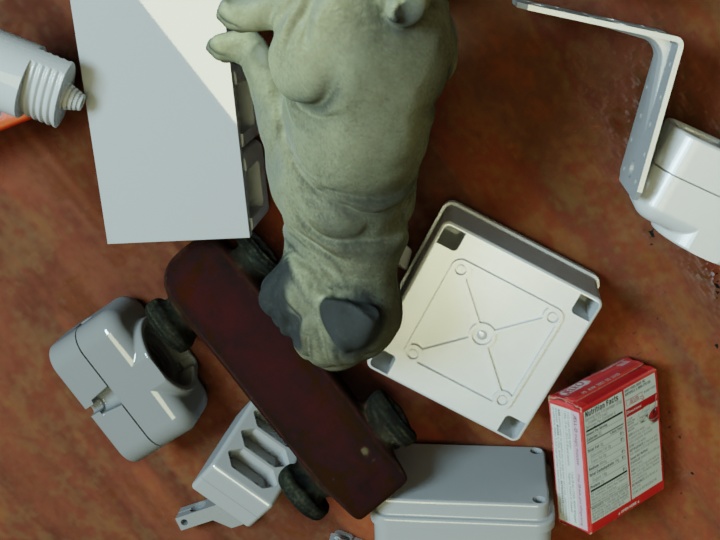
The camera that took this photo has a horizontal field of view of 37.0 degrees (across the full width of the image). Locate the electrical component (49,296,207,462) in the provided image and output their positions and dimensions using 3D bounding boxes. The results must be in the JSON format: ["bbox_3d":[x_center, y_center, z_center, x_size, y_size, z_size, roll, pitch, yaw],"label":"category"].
[{"bbox_3d":[-0.147,0.069,0.705,0.059,0.053,0.095,-32,101,16],"label":"electrical component"}]

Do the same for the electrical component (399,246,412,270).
[{"bbox_3d":[0.000,0.000,0.662,0.048,0.066,0.055,33,89,-10],"label":"electrical component"}]

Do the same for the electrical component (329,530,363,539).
[{"bbox_3d":[-0.009,0.219,0.741,0.081,0.042,0.063,21,107,0],"label":"electrical component"}]

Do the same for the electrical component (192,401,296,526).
[{"bbox_3d":[-0.078,0.133,0.715,0.047,0.065,0.076,36,137,-5],"label":"electrical component"}]

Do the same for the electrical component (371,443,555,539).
[{"bbox_3d":[0.067,0.154,0.692,0.113,0.078,0.057,1,110,7],"label":"electrical component"}]

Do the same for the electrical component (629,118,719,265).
[{"bbox_3d":[0.209,-0.040,0.624,0.095,0.053,0.059,25,109,-1],"label":"electrical component"}]

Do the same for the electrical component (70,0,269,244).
[{"bbox_3d":[-0.110,-0.097,0.643,0.089,0.061,0.150,-2,107,8],"label":"electrical component"}]

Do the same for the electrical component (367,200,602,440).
[{"bbox_3d":[0.076,0.031,0.663,0.109,0.056,0.108,27,109,-2],"label":"electrical component"}]

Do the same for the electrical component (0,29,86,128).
[{"bbox_3d":[-0.194,-0.109,0.604,0.081,0.043,0.043,22,109,-5],"label":"electrical component"}]
